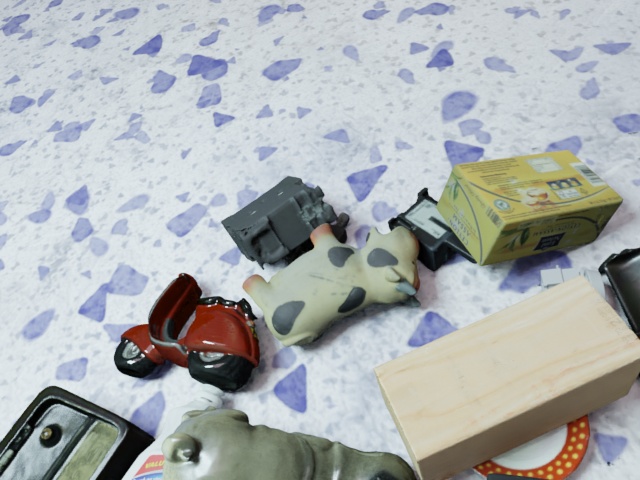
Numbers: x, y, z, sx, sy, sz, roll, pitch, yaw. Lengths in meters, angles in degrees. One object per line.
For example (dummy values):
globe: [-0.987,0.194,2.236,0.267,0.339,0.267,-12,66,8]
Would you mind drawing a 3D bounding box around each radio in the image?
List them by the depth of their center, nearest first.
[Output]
radio: [-0.285,0.269,0.532,0.131,0.073,0.229,18,60,26]

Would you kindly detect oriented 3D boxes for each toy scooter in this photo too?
toy scooter: [-0.144,0.098,0.626,0.184,0.075,0.135,1,53,21]

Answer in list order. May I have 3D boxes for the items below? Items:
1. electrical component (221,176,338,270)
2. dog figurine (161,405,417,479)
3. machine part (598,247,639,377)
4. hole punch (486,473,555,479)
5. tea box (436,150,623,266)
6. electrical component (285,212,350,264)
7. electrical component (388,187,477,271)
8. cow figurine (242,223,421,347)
electrical component: [-0.058,-0.026,0.673,0.115,0.058,0.134,-34,21,-15]
dog figurine: [-0.019,0.199,0.459,0.191,0.172,0.121,-9,63,17]
machine part: [0.330,0.070,0.542,0.084,0.039,0.139,-13,53,12]
hole punch: [0.191,0.234,0.402,0.116,0.142,0.092,-9,49,26]
tea box: [0.230,-0.039,0.595,0.170,0.068,0.098,-9,48,-20]
electrical component: [-0.001,-0.002,0.693,0.063,0.021,0.094,20,62,27]
electrical component: [0.148,-0.005,0.639,0.119,0.047,0.075,34,69,32]
cow figurine: [0.027,0.049,0.604,0.195,0.085,0.127,-34,65,-3]
